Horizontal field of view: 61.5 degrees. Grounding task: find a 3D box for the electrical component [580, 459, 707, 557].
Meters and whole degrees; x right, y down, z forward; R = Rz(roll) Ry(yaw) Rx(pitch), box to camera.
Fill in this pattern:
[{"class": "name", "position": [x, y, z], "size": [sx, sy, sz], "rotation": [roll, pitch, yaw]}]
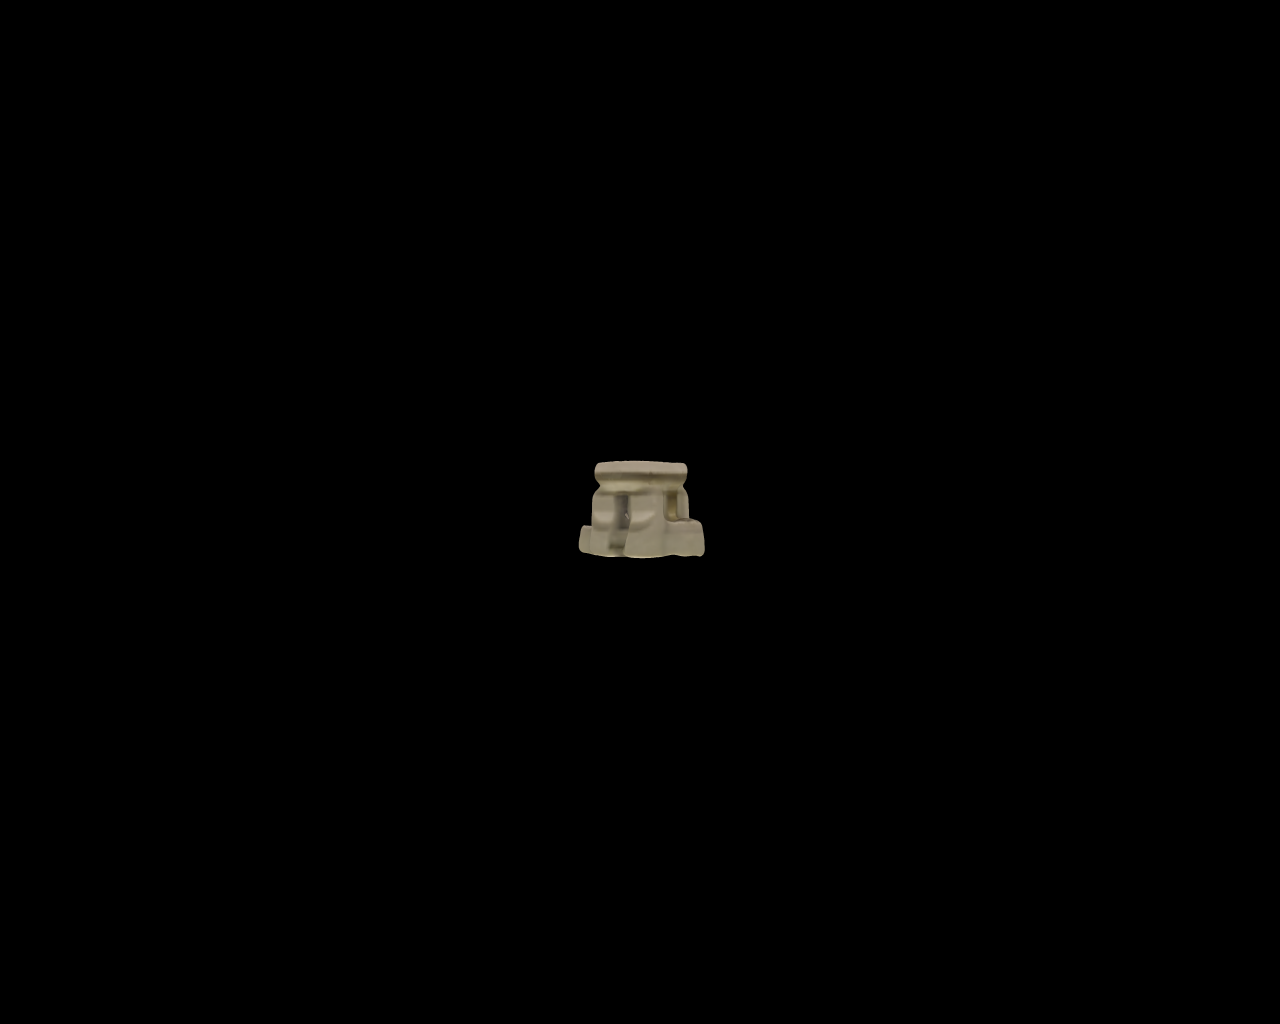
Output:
[{"class": "electrical component", "position": [0.001, -0.003, 0.650], "size": [0.078, 0.057, 0.058], "rotation": [0, 0, 32]}]
